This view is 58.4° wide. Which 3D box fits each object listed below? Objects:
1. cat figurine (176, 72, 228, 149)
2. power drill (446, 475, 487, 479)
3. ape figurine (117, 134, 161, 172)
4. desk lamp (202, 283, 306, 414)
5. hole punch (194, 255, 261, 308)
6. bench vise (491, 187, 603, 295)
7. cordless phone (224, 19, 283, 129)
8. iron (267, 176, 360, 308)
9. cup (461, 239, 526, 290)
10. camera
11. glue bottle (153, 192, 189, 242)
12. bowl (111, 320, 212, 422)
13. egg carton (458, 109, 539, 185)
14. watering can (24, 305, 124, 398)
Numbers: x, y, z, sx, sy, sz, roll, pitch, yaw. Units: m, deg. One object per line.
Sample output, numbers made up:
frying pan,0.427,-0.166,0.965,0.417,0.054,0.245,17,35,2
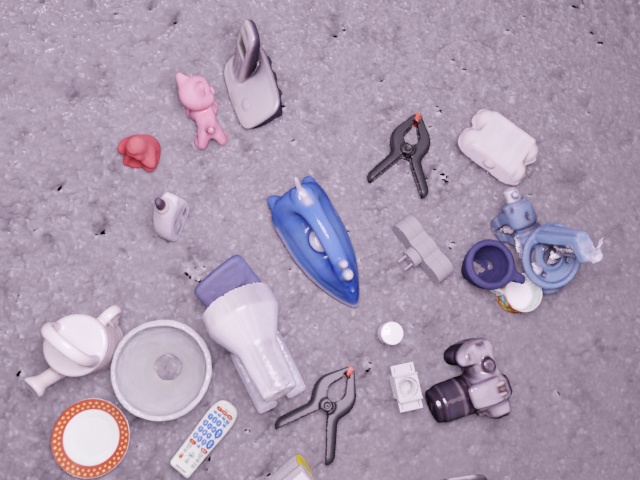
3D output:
cat figurine,-0.217,-0.243,1.048,0.067,0.117,0.128,-20,83,-9
power drill,0.265,0.449,0.934,0.229,0.208,0.075,-6,81,-7
ape figurine,-0.327,-0.163,1.036,0.076,0.092,0.078,-39,86,-11
desk lamp,-0.097,0.182,0.939,0.118,0.213,0.203,-27,84,-9
hole punch,-0.152,0.091,1.011,0.109,0.091,0.101,-41,86,-11
bench vise,0.394,0.001,1.018,0.207,0.219,0.121,42,79,2
cordless phone,-0.120,-0.297,1.033,0.094,0.185,0.147,-21,83,-9
iron,0.009,0.004,1.018,0.119,0.141,0.258,-31,85,-10
cup,0.313,0.055,1.064,0.118,0.095,0.092,24,79,-1
camera,0.258,0.260,1.020,0.137,0.100,0.143,-18,82,-8
glue bottle,-0.261,-0.048,0.982,0.037,0.173,0.078,21,79,-1
bowl,-0.266,0.222,0.985,0.167,0.074,0.167,1,80,-6
egg carton,0.348,-0.181,1.122,0.150,0.069,0.107,35,79,1
watering can,-0.391,0.176,0.919,0.101,0.194,0.173,21,79,-2
